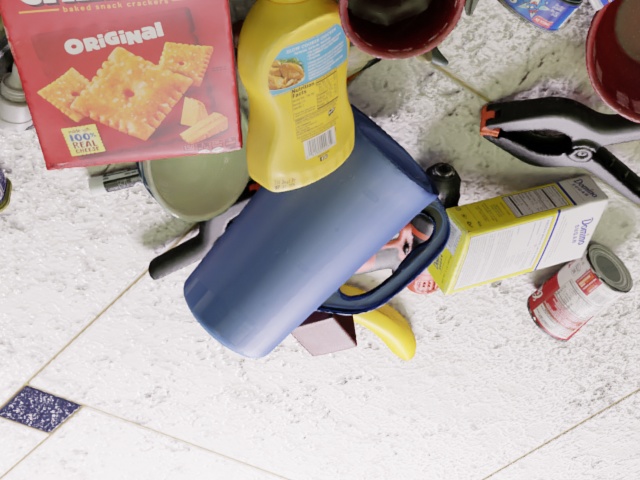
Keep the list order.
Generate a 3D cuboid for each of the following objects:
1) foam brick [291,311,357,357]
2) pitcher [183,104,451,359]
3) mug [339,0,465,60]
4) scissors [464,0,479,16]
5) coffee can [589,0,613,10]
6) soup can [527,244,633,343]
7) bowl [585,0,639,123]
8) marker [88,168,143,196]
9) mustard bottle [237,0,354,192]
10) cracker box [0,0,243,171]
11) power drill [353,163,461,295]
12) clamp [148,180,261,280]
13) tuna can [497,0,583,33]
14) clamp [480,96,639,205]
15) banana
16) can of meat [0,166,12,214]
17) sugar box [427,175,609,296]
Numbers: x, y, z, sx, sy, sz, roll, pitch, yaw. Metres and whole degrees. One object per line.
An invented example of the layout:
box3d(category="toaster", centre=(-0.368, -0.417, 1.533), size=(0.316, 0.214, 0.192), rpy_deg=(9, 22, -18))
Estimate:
box3d(category="foam brick", centre=(0.001, 0.081, 1.124), size=(0.051, 0.053, 0.078), rpy_deg=(-17, 146, 15))
box3d(category="pitcher", centre=(-0.007, 0.001, 0.999), size=(0.243, 0.149, 0.144), rpy_deg=(-47, 143, 14))
box3d(category="mug", centre=(0.064, -0.200, 0.791), size=(0.117, 0.081, 0.093), rpy_deg=(-25, 131, 12))
box3d(category="scissors", centre=(0.127, -0.278, 0.811), size=(0.096, 0.016, 0.202), rpy_deg=(23, 114, -17))
box3d(category="coffee can", centre=(0.256, -0.256, 0.822), size=(0.140, 0.103, 0.102), rpy_deg=(-25, 135, 20))
box3d(category="soup can", centre=(0.292, 0.060, 1.202), size=(0.068, 0.068, 0.102), rpy_deg=(21, 131, -27))
box3d(category="bowl", centre=(0.307, -0.182, 0.929), size=(0.162, 0.055, 0.162), rpy_deg=(0, 124, 0))
box3d(category="marker", centre=(-0.168, -0.065, 1.051), size=(0.121, 0.020, 0.020), rpy_deg=(-13, 138, 7))
box3d(category="mustard bottle", centre=(-0.019, -0.136, 0.832), size=(0.096, 0.058, 0.192), rpy_deg=(-29, 136, -28))
box3d(category="cracker box", centre=(-0.147, -0.156, 0.808), size=(0.164, 0.072, 0.214), rpy_deg=(-6, 138, -3))
box3d(category="power drill", centre=(0.050, -0.007, 1.110), size=(0.187, 0.057, 0.184), rpy_deg=(-1, 138, -4))
box3d(category="clamp", centre=(-0.107, 0.000, 1.116), size=(0.120, 0.039, 0.172), rpy_deg=(7, 132, -21))
box3d(category="tuna can", centre=(0.174, -0.212, 0.875), size=(0.086, 0.086, 0.034), rpy_deg=(21, 130, -26))
box3d(category="clamp", centre=(0.258, -0.091, 1.037), size=(0.210, 0.036, 0.164), rpy_deg=(7, 150, 3))
box3d(category="banana", centre=(0.054, 0.091, 1.238), size=(0.197, 0.037, 0.070), rpy_deg=(28, 147, -30))
box3d(category="can of meat", centre=(-0.353, -0.065, 1.004), size=(0.102, 0.057, 0.084), rpy_deg=(-8, 136, 2))
box3d(category="sugar box", centre=(0.202, -0.006, 1.096), size=(0.176, 0.048, 0.093), rpy_deg=(-15, 141, -25))
